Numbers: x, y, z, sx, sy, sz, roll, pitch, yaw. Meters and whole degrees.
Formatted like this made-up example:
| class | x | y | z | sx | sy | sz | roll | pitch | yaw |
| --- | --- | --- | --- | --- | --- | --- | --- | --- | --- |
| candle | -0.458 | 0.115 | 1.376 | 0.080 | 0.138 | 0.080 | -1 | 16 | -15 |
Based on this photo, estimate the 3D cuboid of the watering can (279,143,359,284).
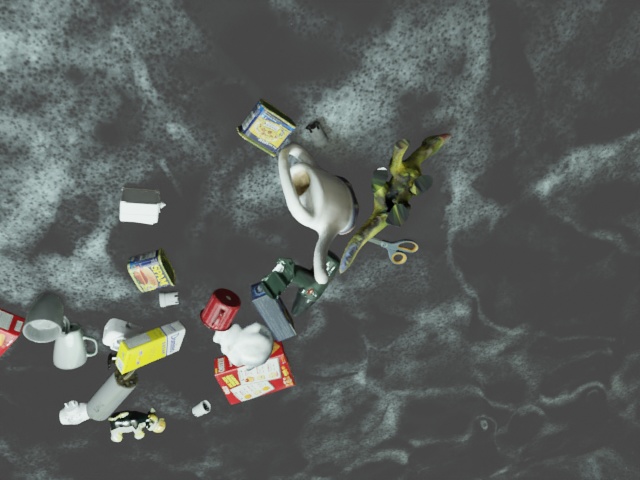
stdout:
| class | x | y | z | sx | sy | sz | roll | pitch | yaw |
| --- | --- | --- | --- | --- | --- | --- | --- | --- | --- |
| watering can | 0.003 | -0.058 | 1.147 | 0.103 | 0.353 | 0.223 | -30 | 155 | 29 |

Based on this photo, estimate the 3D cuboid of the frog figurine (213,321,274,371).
| class | x | y | z | sx | sy | sz | roll | pitch | yaw |
| --- | --- | --- | --- | --- | --- | --- | --- | --- | --- |
| frog figurine | -0.215 | 0.288 | 1.471 | 0.157 | 0.123 | 0.139 | 44 | 73 | -27 |

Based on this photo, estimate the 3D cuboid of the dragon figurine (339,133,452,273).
| class | x | y | z | sx | sy | sz | roll | pitch | yaw |
| --- | --- | --- | --- | --- | --- | --- | --- | --- | --- |
| dragon figurine | 0.174 | -0.097 | 1.218 | 0.123 | 0.242 | 0.409 | 38 | 94 | 9 |
